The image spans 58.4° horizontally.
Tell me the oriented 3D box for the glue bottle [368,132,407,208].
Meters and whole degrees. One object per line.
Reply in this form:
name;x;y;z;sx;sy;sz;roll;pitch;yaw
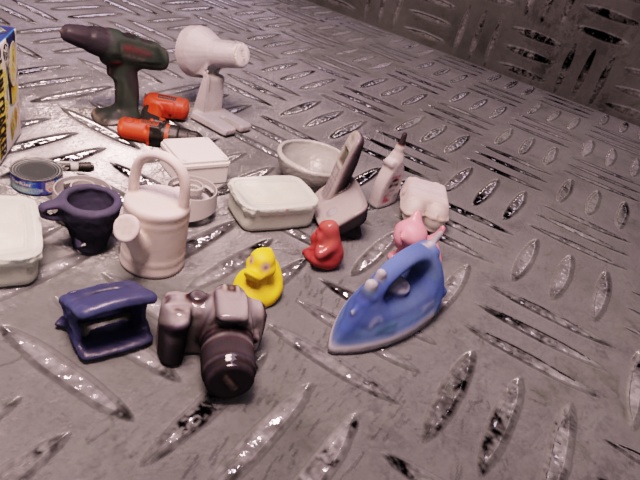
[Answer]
glue bottle;0.157;-0.153;1.238;0.037;0.173;0.078;34;36;26

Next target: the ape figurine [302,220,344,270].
ape figurine;0.009;0.004;1.007;0.076;0.092;0.078;20;32;7

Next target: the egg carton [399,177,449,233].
egg carton;0.226;-0.081;1.257;0.107;0.069;0.150;14;32;-3

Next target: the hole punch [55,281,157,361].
hole punch;-0.280;0.088;0.748;0.109;0.091;0.100;-13;42;-37

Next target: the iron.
iron;0.112;0.074;0.897;0.118;0.141;0.259;34;36;26

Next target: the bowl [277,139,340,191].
bowl;-0.019;-0.154;1.255;0.167;0.075;0.167;12;32;-7

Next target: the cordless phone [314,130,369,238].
cordless phone;0.051;-0.108;1.111;0.094;0.185;0.147;3;34;-20

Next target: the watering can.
watering can;-0.247;-0.041;0.865;0.101;0.194;0.172;8;33;-13

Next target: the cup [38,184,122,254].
cup;-0.367;-0.025;0.880;0.118;0.095;0.091;-9;39;-34

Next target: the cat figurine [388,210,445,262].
cat figurine;0.181;0.000;1.066;0.128;0.118;0.067;-5;38;-30

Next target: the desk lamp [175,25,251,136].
desk lamp;-0.252;-0.393;1.389;0.202;0.213;0.118;30;35;22

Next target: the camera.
camera;-0.136;0.128;0.742;0.143;0.101;0.136;5;34;-17

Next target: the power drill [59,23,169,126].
power drill;-0.449;-0.362;1.258;0.230;0.208;0.075;-12;42;-37

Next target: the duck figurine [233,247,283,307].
duck figurine;-0.091;0.049;0.897;0.077;0.086;0.105;23;33;12
